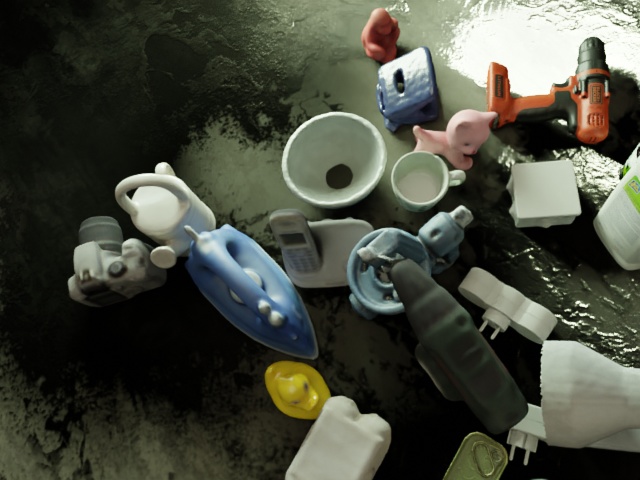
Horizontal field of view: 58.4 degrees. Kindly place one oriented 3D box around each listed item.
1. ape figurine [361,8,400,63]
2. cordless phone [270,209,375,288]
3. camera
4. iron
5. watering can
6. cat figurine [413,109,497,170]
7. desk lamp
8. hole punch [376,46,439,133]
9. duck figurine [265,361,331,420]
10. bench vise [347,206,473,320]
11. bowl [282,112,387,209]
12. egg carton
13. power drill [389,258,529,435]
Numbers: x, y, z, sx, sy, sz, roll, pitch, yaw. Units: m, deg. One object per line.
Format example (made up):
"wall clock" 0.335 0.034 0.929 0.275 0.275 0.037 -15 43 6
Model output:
"ape figurine" 0.106 -0.360 0.988 0.078 0.092 0.076 -44 69 -6
"cordless phone" 0.008 0.003 0.829 0.147 0.185 0.094 -8 69 8
"camera" -0.342 0.024 0.934 0.143 0.101 0.136 -18 68 4
"iron" -0.103 0.075 0.848 0.257 0.142 0.119 42 83 21
"watering can" -0.238 -0.043 0.887 0.101 0.194 0.172 -33 68 -1
"cat figurine" 0.205 -0.163 0.886 0.127 0.118 0.067 2 71 12
"desk lamp" 0.352 0.192 0.681 0.203 0.214 0.118 2 71 12
"hole punch" 0.142 -0.248 0.943 0.101 0.091 0.108 -9 69 8
"duck figurine" -0.038 0.211 0.818 0.104 0.086 0.077 32 79 19
"bench vise" 0.113 0.009 0.788 0.121 0.220 0.207 33 80 20
"bowl" 0.027 -0.118 0.927 0.167 0.075 0.167 -3 70 10
"egg carton" 0.026 0.298 0.784 0.107 0.069 0.150 26 78 18
"power drill" 0.168 0.141 0.737 0.075 0.209 0.229 -36 68 -3
